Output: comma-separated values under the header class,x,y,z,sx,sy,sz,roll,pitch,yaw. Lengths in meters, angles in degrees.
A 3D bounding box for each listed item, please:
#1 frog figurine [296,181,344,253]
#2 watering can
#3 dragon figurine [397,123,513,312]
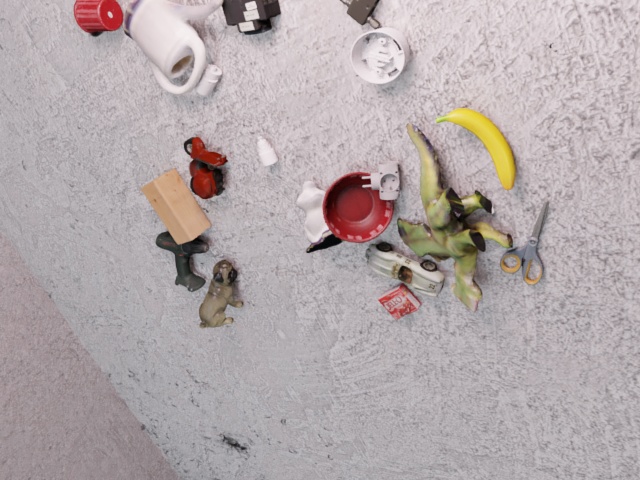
class,x,y,z,sx,sy,sz,roll,pitch,yaw
frog figurine,0.004,-0.064,1.263,0.134,0.123,0.162,124,134,-55
watering can,-0.336,-0.485,1.178,0.224,0.106,0.341,47,141,0
dragon figurine,0.242,-0.032,1.091,0.410,0.124,0.239,57,145,1
